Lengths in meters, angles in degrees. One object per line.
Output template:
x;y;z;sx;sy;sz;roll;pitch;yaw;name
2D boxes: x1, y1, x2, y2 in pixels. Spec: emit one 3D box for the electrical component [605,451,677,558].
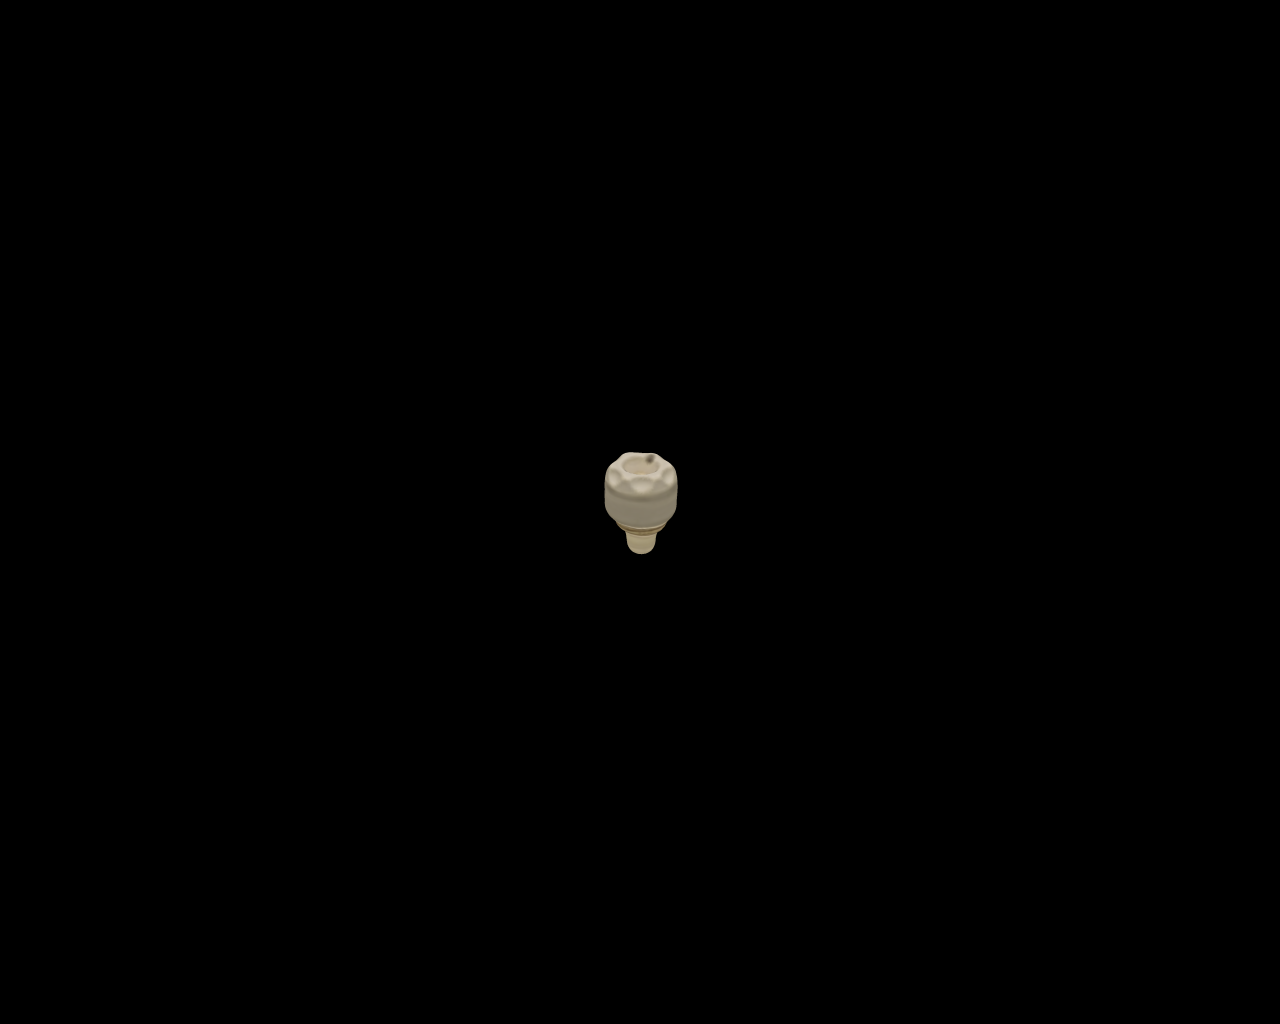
0.001;-0.003;0.650;0.043;0.062;0.043;0;31;0;electrical component
